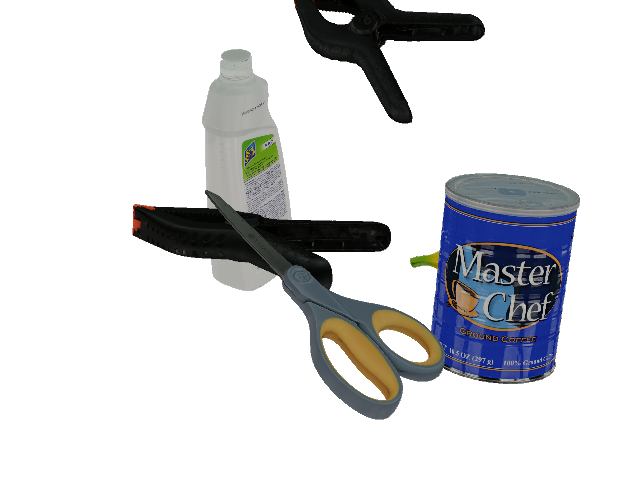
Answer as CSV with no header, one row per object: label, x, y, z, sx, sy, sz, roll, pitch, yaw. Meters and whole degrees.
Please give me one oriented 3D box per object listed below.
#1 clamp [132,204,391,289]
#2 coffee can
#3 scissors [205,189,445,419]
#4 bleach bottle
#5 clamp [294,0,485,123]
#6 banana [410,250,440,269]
clamp,-0.059,0.000,0.849,0.210,0.036,0.164,7,13,12
coffee can,0.142,0.027,0.838,0.103,0.140,0.103,4,17,-1
scissors,0.006,0.030,0.677,0.096,0.016,0.202,-4,44,-32
bleach bottle,-0.074,-0.076,1.086,0.068,0.251,0.102,19,39,27
clamp,0.053,-0.183,0.923,0.120,0.172,0.039,-39,-24,-20
banana,0.174,0.057,1.115,0.069,0.037,0.198,-36,39,-9
